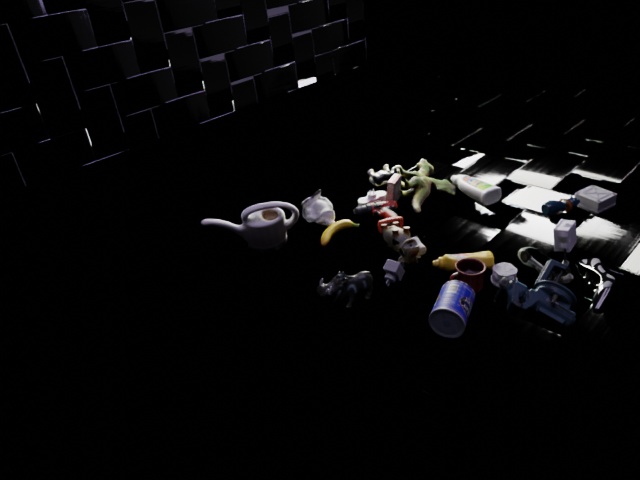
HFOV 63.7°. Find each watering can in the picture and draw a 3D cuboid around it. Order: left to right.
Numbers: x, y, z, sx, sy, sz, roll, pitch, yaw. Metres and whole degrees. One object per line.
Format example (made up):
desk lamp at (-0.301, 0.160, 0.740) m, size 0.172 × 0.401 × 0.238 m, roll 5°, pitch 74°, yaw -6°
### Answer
watering can at (-0.245, -0.044, 1.894) m, size 0.348 × 0.219 × 0.106 m, roll -12°, pitch 48°, yaw -7°

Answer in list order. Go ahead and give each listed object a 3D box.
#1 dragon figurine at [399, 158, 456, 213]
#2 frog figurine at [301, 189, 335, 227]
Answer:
dragon figurine at (0.461, -0.227, 2.182) m, size 0.243 × 0.119 × 0.420 m, roll -1°, pitch 38°, yaw -7°
frog figurine at (0.006, -0.105, 2.082) m, size 0.161 × 0.120 × 0.139 m, roll 48°, pitch 42°, yaw 12°
